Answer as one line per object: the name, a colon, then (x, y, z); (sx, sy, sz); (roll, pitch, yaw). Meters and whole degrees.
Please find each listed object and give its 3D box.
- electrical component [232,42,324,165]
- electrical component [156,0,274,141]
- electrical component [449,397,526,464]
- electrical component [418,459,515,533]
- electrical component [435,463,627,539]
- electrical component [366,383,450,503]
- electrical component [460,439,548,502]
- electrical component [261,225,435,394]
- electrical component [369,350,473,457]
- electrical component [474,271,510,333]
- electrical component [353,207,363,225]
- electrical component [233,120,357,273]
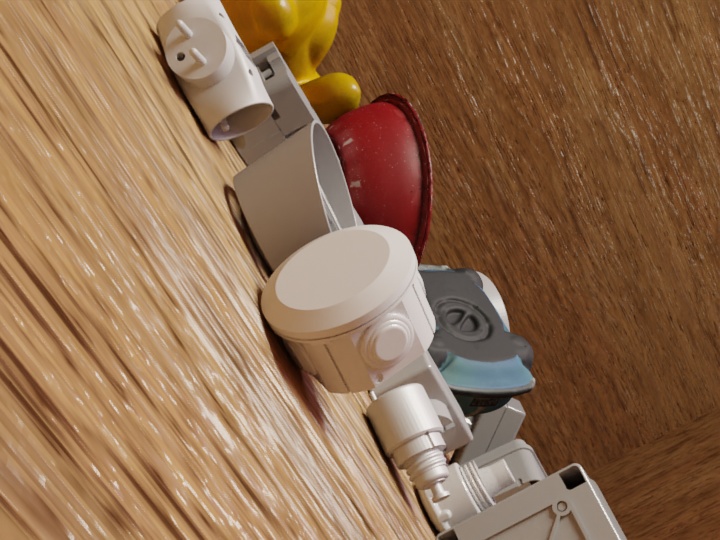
electrical component: (-0.061, -0.103, 0.753); (0.089, 0.056, 0.050); (57, 7, -48)
electrical component: (-0.091, -0.124, 0.634); (0.077, 0.043, 0.079); (63, 5, 11)
electrical component: (0.099, 0.148, 0.988); (0.076, 0.083, 0.047); (24, 7, -1)
electrical component: (0.073, 0.149, 0.723); (0.048, 0.062, 0.048); (61, 5, -8)
electrical component: (0.119, 0.195, 0.671); (0.056, 0.109, 0.108); (51, 12, -55)
electrical component: (0.034, 0.108, 0.673); (0.078, 0.040, 0.040); (64, 5, 22)
electrical component: (0.135, 0.212, 0.933); (0.113, 0.078, 0.057); (59, 8, -29)
electrical component: (-0.005, 0.018, 0.540); (0.080, 0.080, 0.051); (-111, 176, -57)
electrical component: (0.046, 0.106, 0.762); (0.083, 0.047, 0.075); (59, 6, -33)
electrical component: (0.085, 0.058, 1.001); (0.108, 0.060, 0.108); (173, -90, -66)
electrical component: (-0.009, 0.007, 0.712); (0.073, 0.052, 0.138); (57, 7, -46)
electrical component: (-0.029, -0.029, 0.624); (0.099, 0.064, 0.099); (61, 5, -9)
